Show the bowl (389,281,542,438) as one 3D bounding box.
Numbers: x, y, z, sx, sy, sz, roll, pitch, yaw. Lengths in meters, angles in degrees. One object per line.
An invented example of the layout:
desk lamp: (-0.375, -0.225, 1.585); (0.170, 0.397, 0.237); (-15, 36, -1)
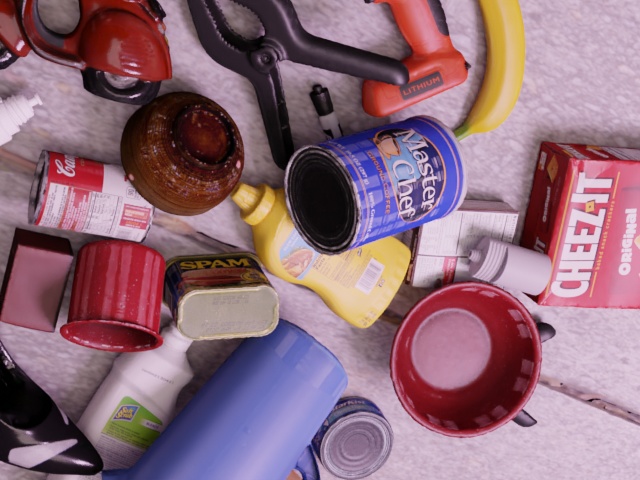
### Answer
bowl: (0.143, 0.118, 1.099); (0.162, 0.055, 0.162); (-1, 96, -11)

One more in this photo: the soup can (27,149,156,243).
soup can: (-0.203, -0.038, 0.955); (0.102, 0.068, 0.068); (11, 106, -22)

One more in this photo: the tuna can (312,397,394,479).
tuna can: (0.035, 0.214, 1.143); (0.086, 0.034, 0.086); (-6, 111, -15)

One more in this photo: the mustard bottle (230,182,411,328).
mustard bottle: (-0.007, 0.001, 1.036); (0.191, 0.058, 0.096); (34, 85, -25)

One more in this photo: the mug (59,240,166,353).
mug: (-0.182, 0.055, 0.981); (0.093, 0.081, 0.117); (-2, 157, 13)

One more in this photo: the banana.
banana: (0.167, -0.187, 1.035); (0.069, 0.037, 0.198); (-4, 111, -16)

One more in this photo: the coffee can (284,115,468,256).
coffee can: (0.052, -0.052, 0.986); (0.140, 0.103, 0.103); (-19, 116, -37)

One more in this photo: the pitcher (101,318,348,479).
pitcher: (-0.074, 0.202, 1.019); (0.242, 0.145, 0.149); (-51, 138, -18)

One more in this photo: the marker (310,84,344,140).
marker: (0.016, -0.094, 1.031); (0.020, 0.020, 0.121); (-24, 115, -8)

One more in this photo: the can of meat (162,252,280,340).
can of meat: (-0.095, 0.054, 1.015); (0.102, 0.084, 0.057); (-3, 110, -16)

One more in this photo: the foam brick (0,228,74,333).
foam brick: (-0.260, 0.036, 0.973); (0.051, 0.053, 0.078); (12, 104, -22)

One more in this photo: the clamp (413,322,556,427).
clamp: (0.177, 0.134, 1.156); (0.171, 0.039, 0.120); (14, 94, -20)

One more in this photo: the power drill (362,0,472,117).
power drill: (0.050, -0.212, 0.977); (0.184, 0.057, 0.187); (-22, 115, -6)

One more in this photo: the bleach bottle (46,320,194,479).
bleach bottle: (-0.190, 0.196, 1.051); (0.102, 0.068, 0.251); (27, 97, -28)

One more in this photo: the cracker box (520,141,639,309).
cracker box: (0.327, -0.012, 1.131); (0.213, 0.072, 0.164); (2, 108, -18)

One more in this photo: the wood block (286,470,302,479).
wood block: (-0.022, 0.326, 1.136); (0.091, 0.090, 0.206); (-39, 116, 0)

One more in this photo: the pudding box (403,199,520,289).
pudding box: (0.142, 0.005, 1.098); (0.113, 0.039, 0.090); (2, 108, -20)

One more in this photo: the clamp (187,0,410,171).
clamp: (-0.047, -0.161, 0.959); (0.210, 0.036, 0.165); (38, 126, -13)
